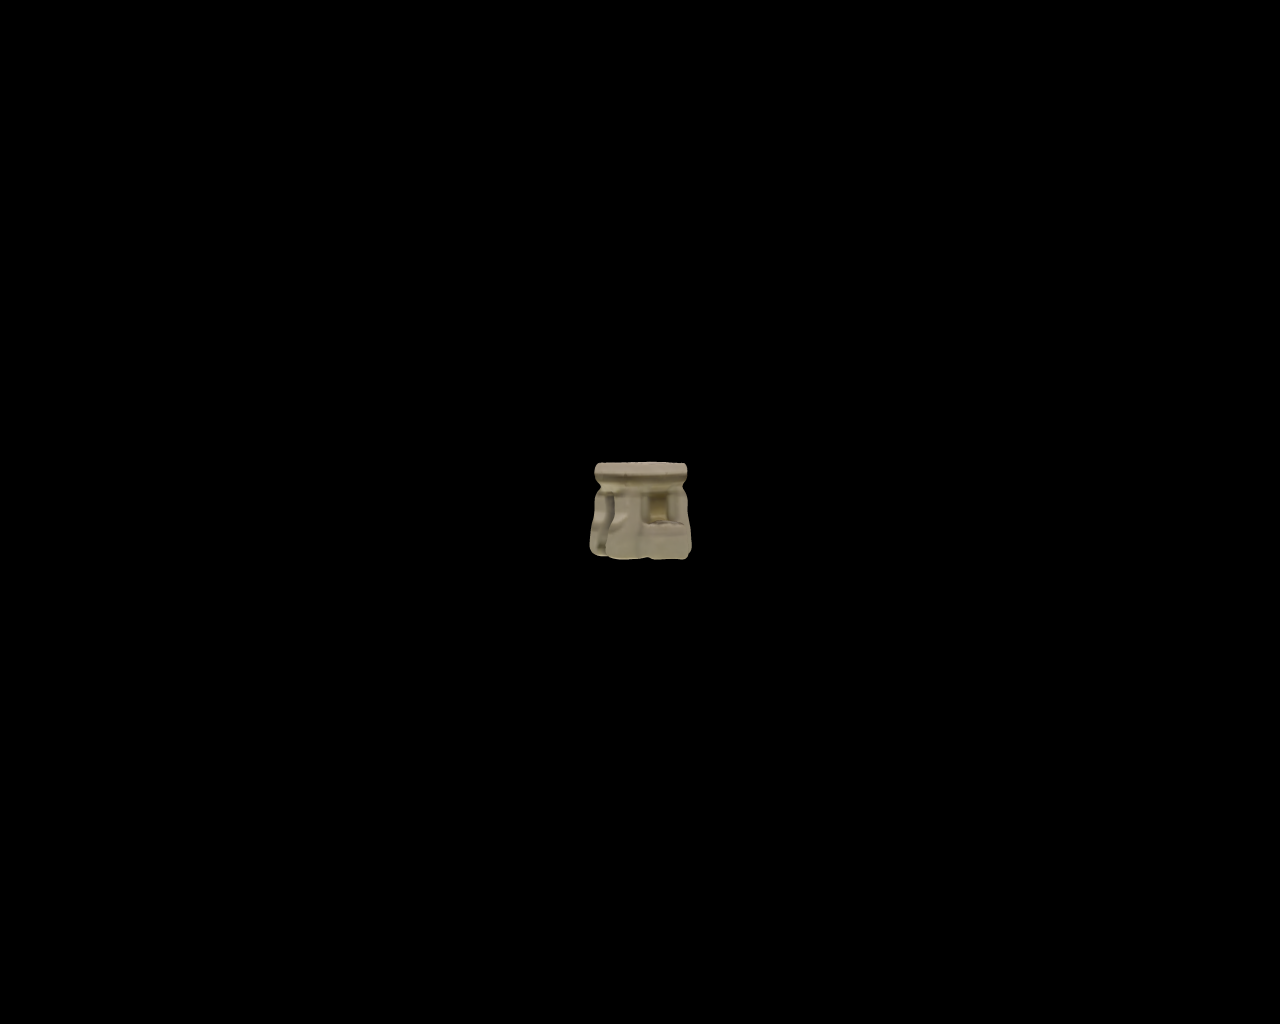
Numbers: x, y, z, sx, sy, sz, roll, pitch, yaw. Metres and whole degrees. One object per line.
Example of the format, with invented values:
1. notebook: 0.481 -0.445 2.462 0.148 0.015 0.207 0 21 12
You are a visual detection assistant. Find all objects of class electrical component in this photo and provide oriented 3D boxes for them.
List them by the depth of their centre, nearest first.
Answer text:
1. electrical component: 0.001 -0.003 0.650 0.058 0.057 0.078 -1 3 -28
